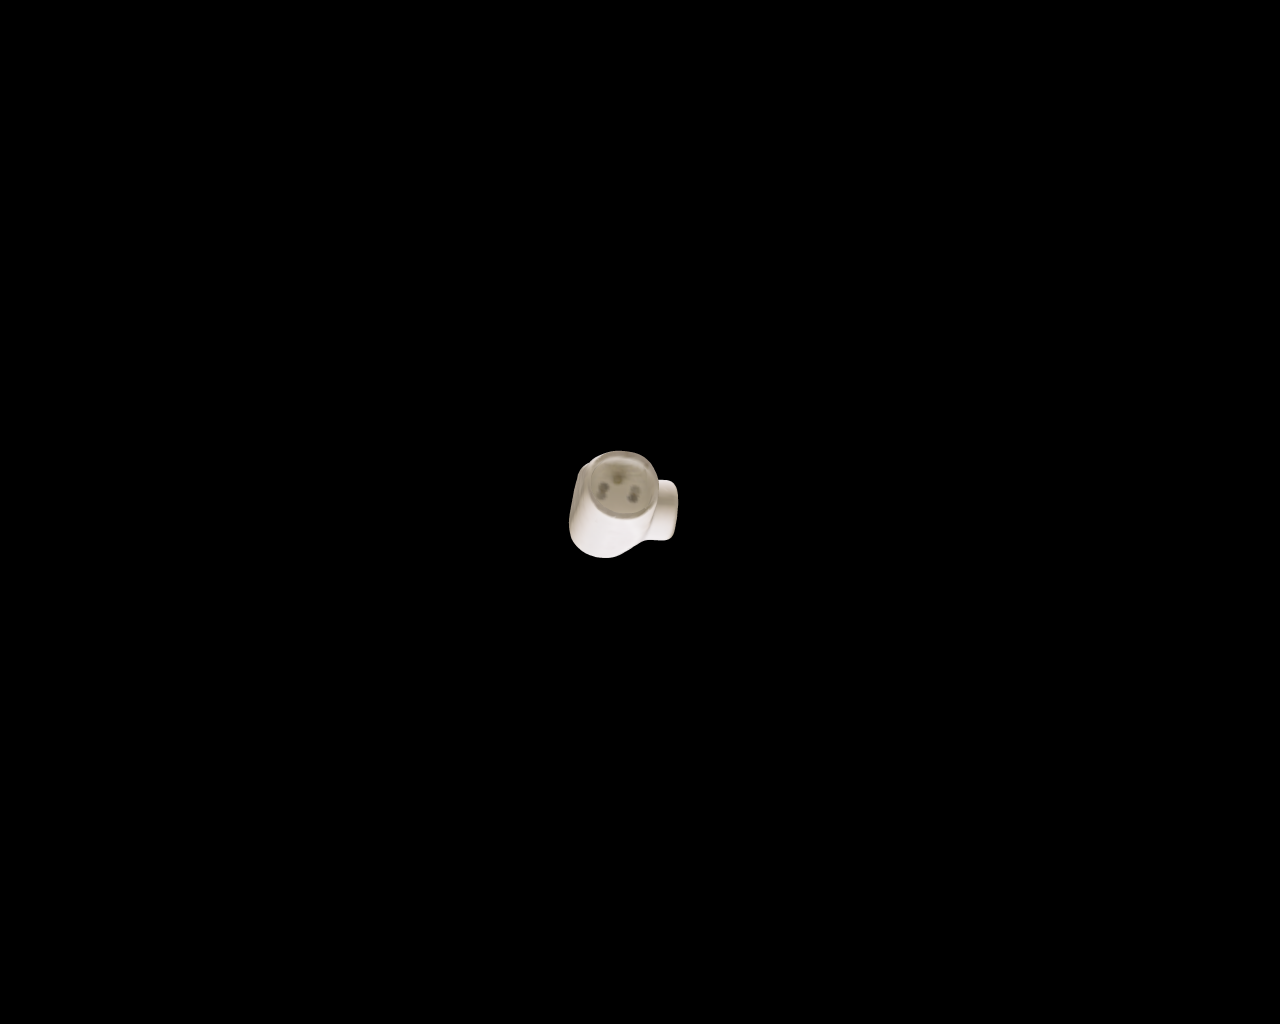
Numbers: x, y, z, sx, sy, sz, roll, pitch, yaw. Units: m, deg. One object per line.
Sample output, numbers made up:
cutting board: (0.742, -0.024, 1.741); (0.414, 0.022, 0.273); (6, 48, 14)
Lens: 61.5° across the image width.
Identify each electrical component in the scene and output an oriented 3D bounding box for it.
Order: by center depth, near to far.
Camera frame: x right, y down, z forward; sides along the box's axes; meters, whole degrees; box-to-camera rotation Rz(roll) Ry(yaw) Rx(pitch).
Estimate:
electrical component: (0.001, -0.003, 0.650); (0.079, 0.044, 0.077); (4, -20, -11)
